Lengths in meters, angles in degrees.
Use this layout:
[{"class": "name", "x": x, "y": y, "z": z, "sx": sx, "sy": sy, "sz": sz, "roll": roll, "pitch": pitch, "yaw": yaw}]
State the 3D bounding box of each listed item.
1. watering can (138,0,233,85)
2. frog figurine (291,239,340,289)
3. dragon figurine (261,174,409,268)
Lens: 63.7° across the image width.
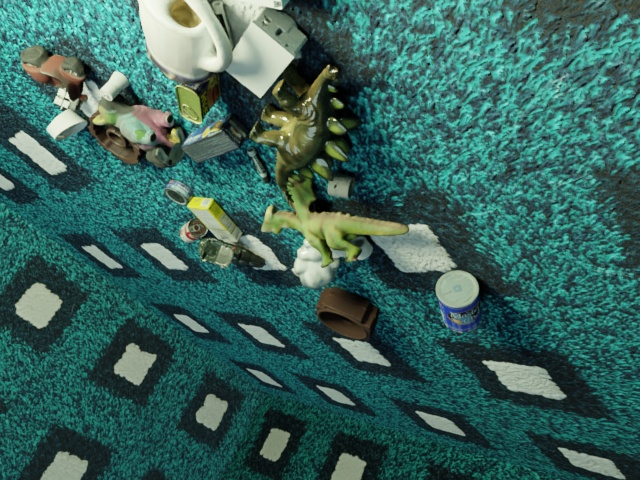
[{"class": "watering can", "x": -0.283, "y": -0.416, "z": 0.920, "sx": 0.348, "sy": 0.105, "sz": 0.221, "roll": 45, "pitch": 157, "yaw": 4}, {"class": "frog figurine", "x": -0.006, "y": 0.061, "z": 1.467, "sx": 0.137, "sy": 0.125, "sz": 0.156, "roll": 0, "pitch": 147, "yaw": -17}, {"class": "dragon figurine", "x": 0.004, "y": -0.064, "z": 1.267, "sx": 0.406, "sy": 0.125, "sz": 0.240, "roll": -19, "pitch": 119, "yaw": 44}]
